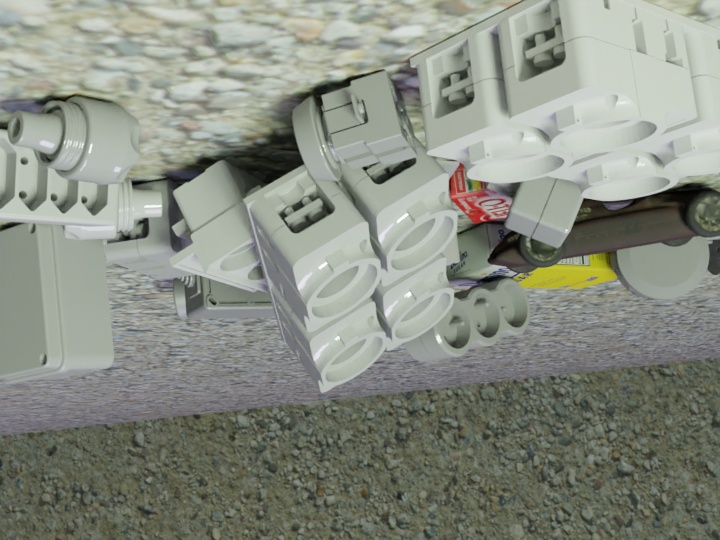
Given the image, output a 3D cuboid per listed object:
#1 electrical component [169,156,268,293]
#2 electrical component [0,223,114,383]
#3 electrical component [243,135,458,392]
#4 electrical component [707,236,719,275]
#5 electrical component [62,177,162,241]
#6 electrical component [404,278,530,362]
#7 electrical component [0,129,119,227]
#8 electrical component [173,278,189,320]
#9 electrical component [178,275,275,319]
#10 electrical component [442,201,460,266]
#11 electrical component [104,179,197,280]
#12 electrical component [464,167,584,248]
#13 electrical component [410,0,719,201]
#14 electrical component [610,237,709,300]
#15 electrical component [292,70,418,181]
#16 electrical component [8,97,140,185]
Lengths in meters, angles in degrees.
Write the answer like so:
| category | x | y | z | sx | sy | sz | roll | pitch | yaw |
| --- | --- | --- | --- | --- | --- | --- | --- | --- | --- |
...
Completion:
| category | x | y | z | sx | sy | sz | roll | pitch | yaw |
| --- | --- | --- | --- | --- | --- | --- | --- | --- | --- |
| electrical component | -0.071 | -0.027 | 0.715 | 0.079 | 0.063 | 0.121 | -32 | 163 | 12 |
| electrical component | -0.232 | 0.023 | 0.791 | 0.078 | 0.113 | 0.057 | -13 | 170 | 35 |
| electrical component | 0.000 | 0.000 | 0.679 | 0.105 | 0.060 | 0.186 | -31 | 154 | -13 |
| electrical component | 0.339 | -0.030 | 0.974 | 0.074 | 0.052 | 0.138 | -4 | 169 | -7 |
| electrical component | -0.157 | -0.041 | 0.681 | 0.062 | 0.043 | 0.043 | -3 | 169 | -17 |
| electrical component | 0.082 | 0.046 | 0.950 | 0.074 | 0.052 | 0.138 | -15 | 179 | 43 |
| electrical component | -0.191 | -0.050 | 0.611 | 0.083 | 0.047 | 0.076 | 3 | 179 | -38 |
| electrical component | -0.143 | 0.022 | 1.010 | 0.055 | 0.045 | 0.045 | -7 | 169 | 5 |
| electrical component | -0.110 | 0.008 | 0.908 | 0.096 | 0.061 | 0.061 | 0 | 168 | -28 |
| electrical component | 0.024 | -0.027 | 0.814 | 0.089 | 0.055 | 0.050 | -3 | 169 | -14 |
| electrical component | -0.132 | -0.027 | 0.747 | 0.056 | 0.050 | 0.089 | -8 | 168 | 13 |
| electrical component | 0.105 | -0.061 | 0.677 | 0.077 | 0.065 | 0.047 | 22 | 172 | 7 |
| electrical component | 0.132 | -0.084 | 0.565 | 0.186 | 0.060 | 0.105 | 4 | 165 | -41 |
| electrical component | 0.265 | -0.012 | 0.957 | 0.080 | 0.080 | 0.051 | -6 | 174 | 0 |
| electrical component | -0.004 | -0.076 | 0.580 | 0.055 | 0.048 | 0.066 | -16 | 167 | 11 |
| electrical component | -0.147 | -0.068 | 0.549 | 0.062 | 0.043 | 0.043 | 6 | 164 | -45 |
